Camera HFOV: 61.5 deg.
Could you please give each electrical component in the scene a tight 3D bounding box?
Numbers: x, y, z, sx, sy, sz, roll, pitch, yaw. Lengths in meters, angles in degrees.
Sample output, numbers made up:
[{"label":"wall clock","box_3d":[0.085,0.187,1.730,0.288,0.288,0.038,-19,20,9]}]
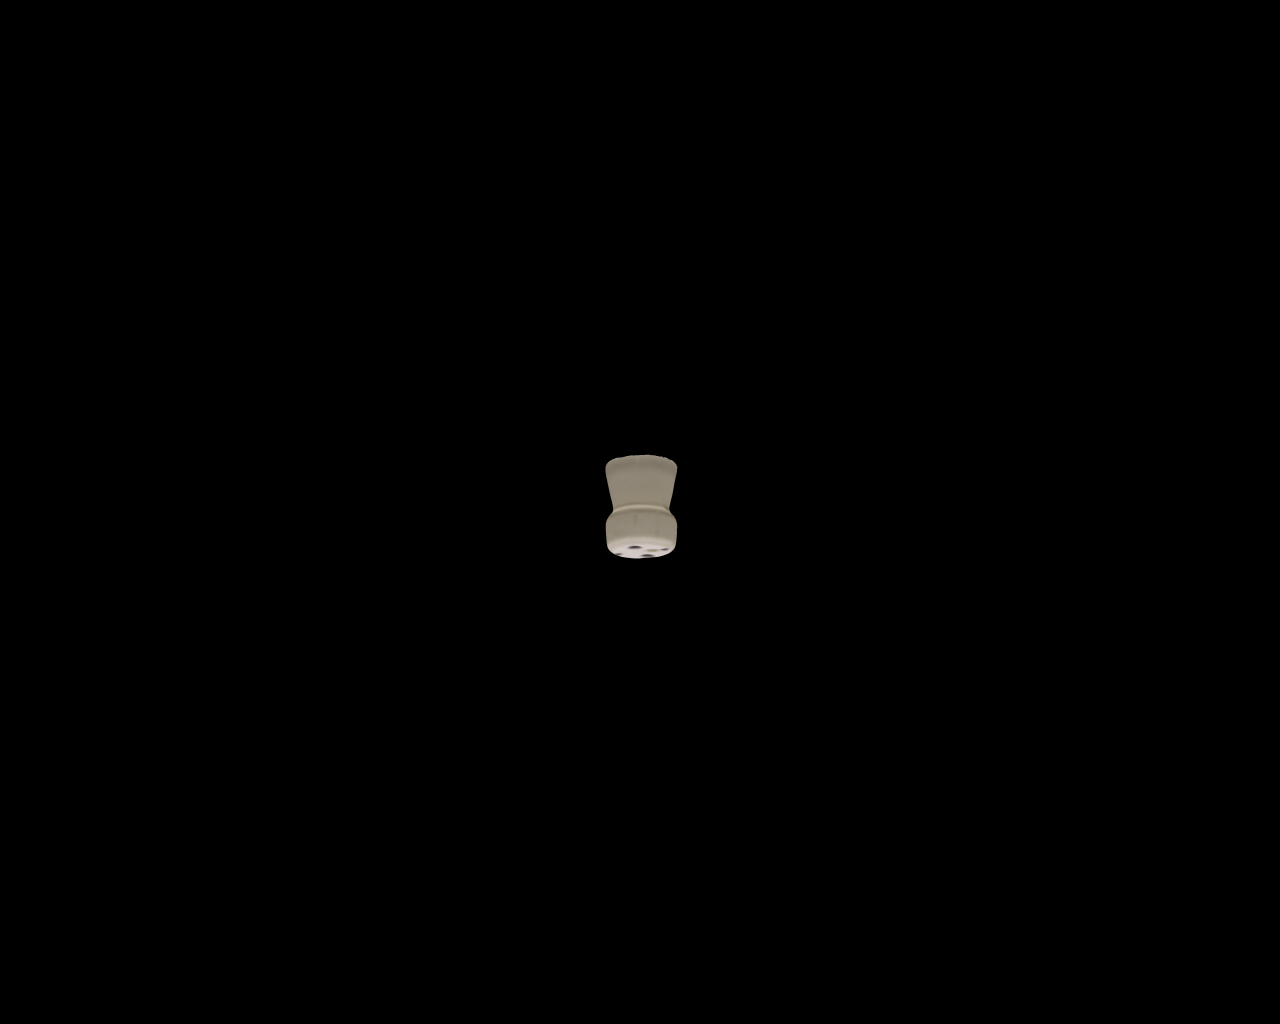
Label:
[{"label":"electrical component","box_3d":[0.001,-0.003,0.650,0.045,0.055,0.045,0,-16,0]}]
